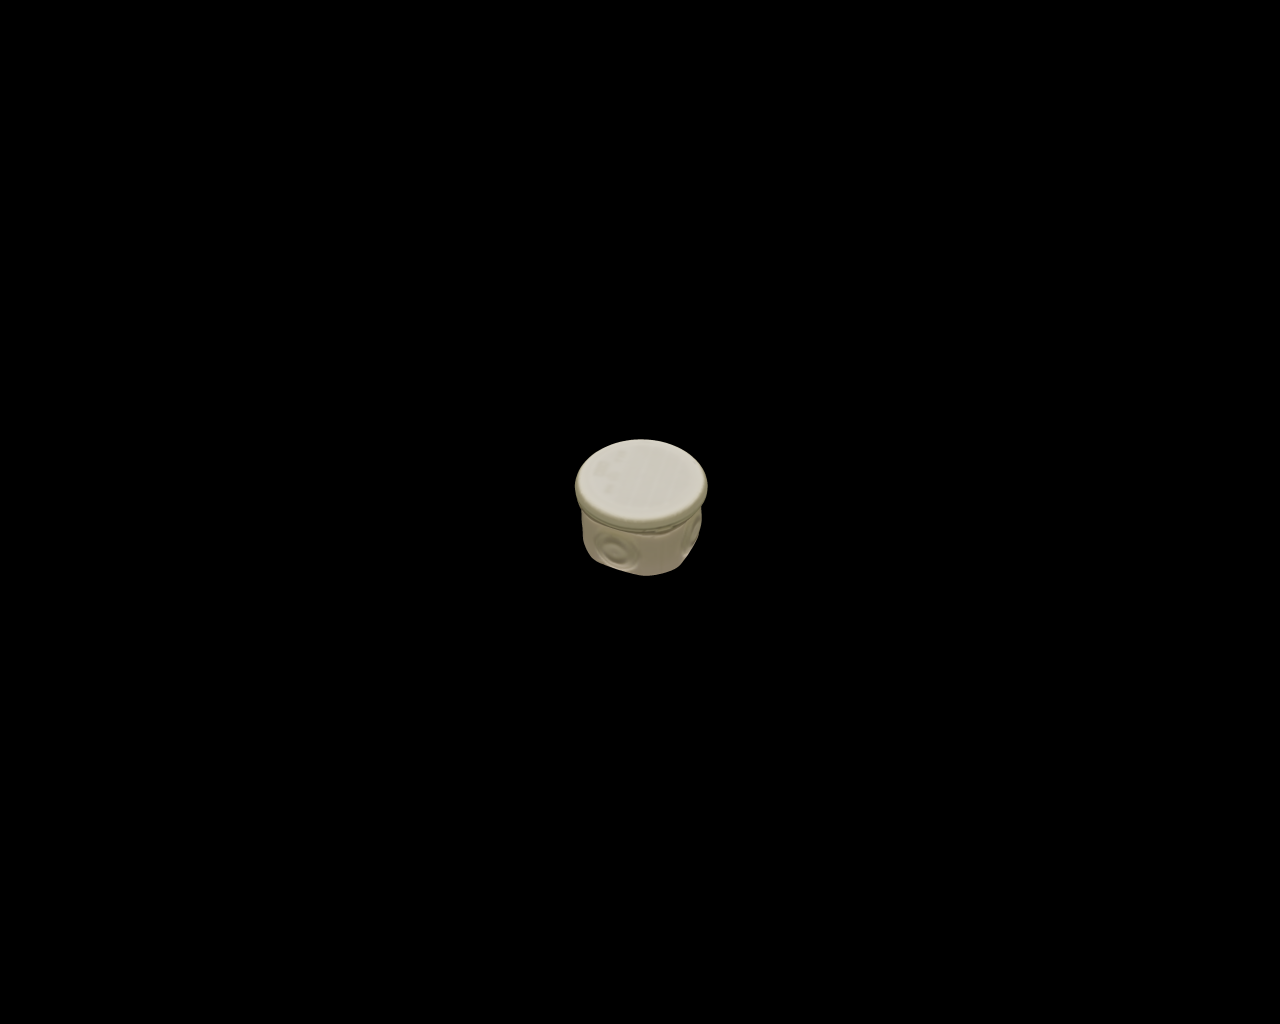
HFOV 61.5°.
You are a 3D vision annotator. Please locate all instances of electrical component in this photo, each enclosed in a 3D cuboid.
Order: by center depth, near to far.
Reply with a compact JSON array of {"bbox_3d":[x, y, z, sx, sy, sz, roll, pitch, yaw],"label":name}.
[{"bbox_3d":[0.001,-0.003,0.650,0.080,0.050,0.080,0,41,0],"label":"electrical component"}]
